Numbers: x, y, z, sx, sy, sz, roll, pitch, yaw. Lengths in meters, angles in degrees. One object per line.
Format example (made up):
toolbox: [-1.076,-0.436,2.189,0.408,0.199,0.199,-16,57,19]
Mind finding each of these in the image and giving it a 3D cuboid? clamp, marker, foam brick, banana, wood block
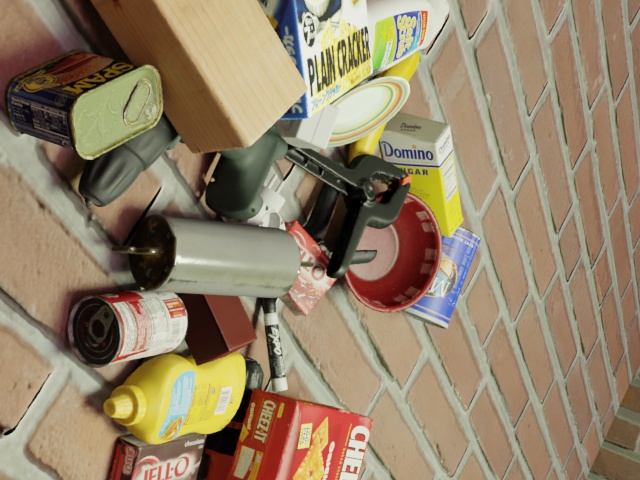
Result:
clamp: [0.041,-0.061,1.289,0.209,0.036,0.164,-31,99,-50]
clamp: [-0.008,0.002,1.292,0.171,0.039,0.120,-30,101,-36]
marker: [-0.055,0.119,1.272,0.020,0.020,0.121,-2,83,-58]
foam brick: [-0.113,0.086,1.132,0.052,0.051,0.078,-14,76,-55]
banana: [0.084,-0.176,1.358,0.197,0.037,0.069,-60,148,-18]
wood block: [-0.112,-0.183,0.904,0.090,0.091,0.206,-48,119,-30]

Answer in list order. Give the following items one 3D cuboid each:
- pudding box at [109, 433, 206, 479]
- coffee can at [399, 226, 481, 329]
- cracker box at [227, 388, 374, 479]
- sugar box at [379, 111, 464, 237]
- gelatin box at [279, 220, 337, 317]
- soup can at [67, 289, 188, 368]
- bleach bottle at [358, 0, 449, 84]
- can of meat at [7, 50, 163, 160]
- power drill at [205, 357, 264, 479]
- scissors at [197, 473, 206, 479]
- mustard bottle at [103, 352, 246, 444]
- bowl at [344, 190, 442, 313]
pudding box: [-0.181,0.256,1.168,0.113,0.039,0.090,1,105,-58]
coffee can: [0.160,0.046,1.542,0.102,0.103,0.140,30,80,-59]
cracker box: [-0.024,0.275,1.279,0.213,0.072,0.164,27,77,-59]
sugar box: [0.136,-0.088,1.438,0.048,0.093,0.176,-53,145,-29]
gelatin box: [-0.028,0.033,1.237,0.089,0.030,0.073,49,64,-20]
soup can: [-0.184,0.083,1.036,0.102,0.069,0.068,-6,111,-58]
bleach bottle: [0.088,-0.264,1.289,0.250,0.068,0.103,-34,142,-48]
can of meat: [-0.196,-0.116,0.889,0.101,0.084,0.057,-37,136,-43]
power drill: [-0.070,0.240,1.321,0.187,0.057,0.184,18,85,-59]
scissors: [-0.182,0.315,1.223,0.201,0.016,0.096,23,85,-60]
mustard bottle: [-0.158,0.168,1.136,0.191,0.058,0.096,1,111,-59]
bowl: [0.082,0.013,1.408,0.161,0.055,0.162,-3,96,-31]
